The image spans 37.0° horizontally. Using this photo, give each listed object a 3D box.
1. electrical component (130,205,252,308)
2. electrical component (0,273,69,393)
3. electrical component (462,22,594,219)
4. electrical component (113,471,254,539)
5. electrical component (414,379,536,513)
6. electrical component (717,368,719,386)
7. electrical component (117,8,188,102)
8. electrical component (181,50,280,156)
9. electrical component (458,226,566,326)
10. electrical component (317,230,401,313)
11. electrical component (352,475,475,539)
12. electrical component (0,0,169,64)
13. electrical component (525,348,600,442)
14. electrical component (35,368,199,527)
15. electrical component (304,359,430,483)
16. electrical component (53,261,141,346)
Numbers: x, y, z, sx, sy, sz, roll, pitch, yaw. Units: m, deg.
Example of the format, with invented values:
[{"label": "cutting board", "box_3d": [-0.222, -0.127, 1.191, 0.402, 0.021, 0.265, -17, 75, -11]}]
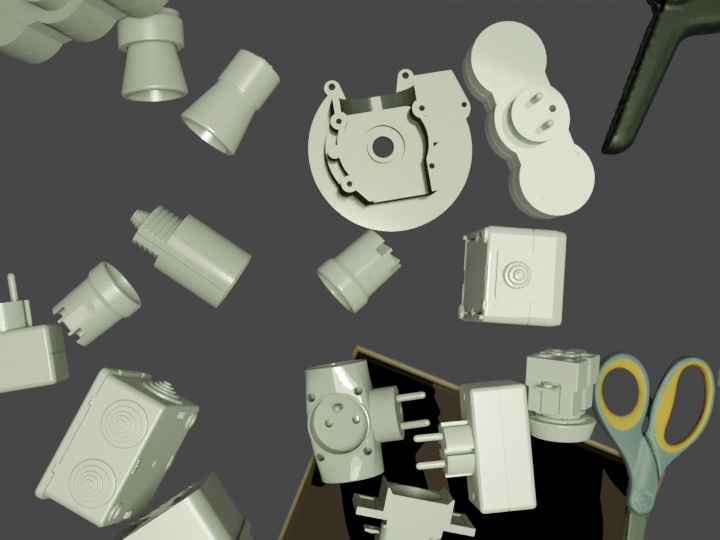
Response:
[{"label": "electrical component", "box_3d": [-0.118, -0.014, 0.725, 0.081, 0.043, 0.043, 34, 86, -3]}, {"label": "electrical component", "box_3d": [-0.235, 0.041, 0.713, 0.066, 0.047, 0.076, -9, 89, -4]}, {"label": "electrical component", "box_3d": [0.117, -0.103, 0.730, 0.052, 0.074, 0.138, -22, 90, -5]}, {"label": "electrical component", "box_3d": [-0.114, 0.178, 0.685, 0.078, 0.113, 0.057, -33, 88, -4]}, {"label": "electrical component", "box_3d": [0.075, 0.121, 0.733, 0.076, 0.047, 0.083, -5, 89, -5]}, {"label": "electrical component", "box_3d": [0.274, 0.061, 0.754, 0.040, 0.040, 0.046, 9, 82, -4]}, {"label": "electrical component", "box_3d": [-0.140, -0.145, 0.727, 0.045, 0.045, 0.055, -4, 88, -4]}, {"label": "electrical component", "box_3d": [-0.085, -0.117, 0.733, 0.044, 0.044, 0.065, 36, 81, -2]}, {"label": "electrical component", "box_3d": [0.105, 0.005, 0.714, 0.061, 0.096, 0.061, 4, 88, -5]}, {"label": "electrical component", "box_3d": [0.000, 0.000, 0.736, 0.046, 0.040, 0.040, -41, 92, -9]}, {"label": "electrical component", "box_3d": [0.033, 0.179, 0.731, 0.081, 0.042, 0.063, 12, 89, -3]}, {"label": "electrical component", "box_3d": [-0.193, -0.182, 0.685, 0.138, 0.074, 0.052, -17, 76, 20]}, {"label": "electrical component", "box_3d": [0.138, 0.086, 0.736, 0.048, 0.066, 0.055, 6, 97, 31]}, {"label": "electrical component", "box_3d": [-0.152, 0.114, 0.692, 0.048, 0.099, 0.099, 27, 86, 9]}, {"label": "electrical component", "box_3d": [0.007, 0.099, 0.726, 0.079, 0.044, 0.077, -9, 89, 9]}, {"label": "electrical component", "box_3d": [-0.177, 0.023, 0.722, 0.046, 0.040, 0.040, -39, 91, 2]}]
